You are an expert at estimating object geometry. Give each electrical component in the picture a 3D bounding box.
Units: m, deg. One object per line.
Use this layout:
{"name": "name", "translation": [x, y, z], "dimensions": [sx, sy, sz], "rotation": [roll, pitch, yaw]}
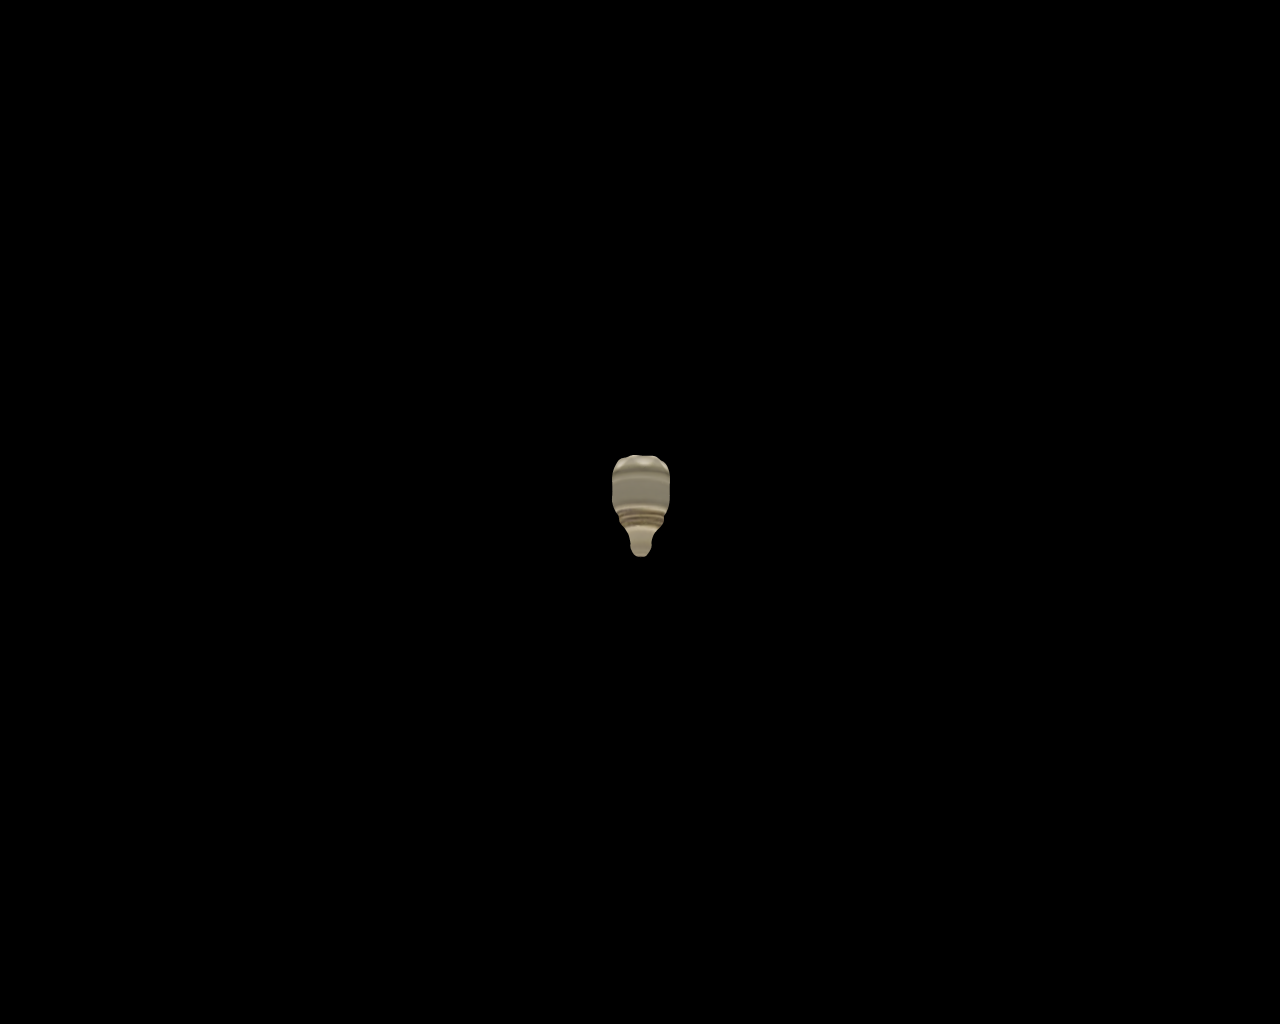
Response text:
{"name": "electrical component", "translation": [0.001, -0.003, 0.650], "dimensions": [0.035, 0.061, 0.035], "rotation": [0, -12, 0]}
